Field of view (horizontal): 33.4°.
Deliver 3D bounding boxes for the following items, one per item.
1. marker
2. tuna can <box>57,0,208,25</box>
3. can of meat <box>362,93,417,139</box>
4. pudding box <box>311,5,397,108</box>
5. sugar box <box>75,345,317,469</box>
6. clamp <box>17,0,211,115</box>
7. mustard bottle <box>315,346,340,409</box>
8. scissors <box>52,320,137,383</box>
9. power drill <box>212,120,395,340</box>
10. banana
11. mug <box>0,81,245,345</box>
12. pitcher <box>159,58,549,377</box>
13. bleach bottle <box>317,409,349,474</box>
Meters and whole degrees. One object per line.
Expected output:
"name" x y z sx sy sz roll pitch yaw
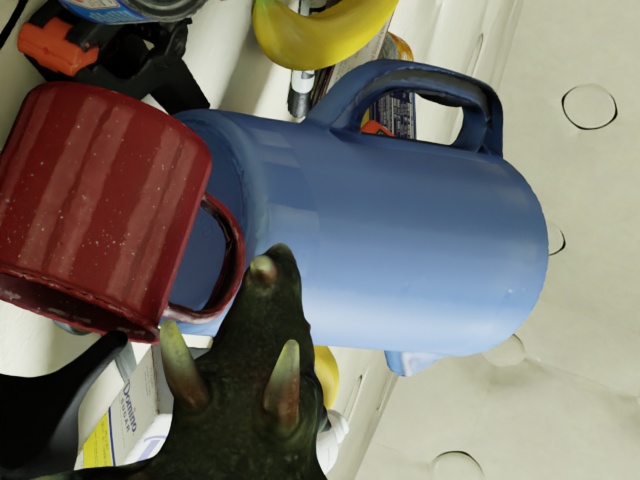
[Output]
"marker" -0.010 -0.142 0.806 0.121 0.020 0.020 100 14 -45
"tuna can" -0.071 -0.123 0.395 0.086 0.034 0.086 -9 100 -59
"can of meat" 0.043 -0.093 0.937 0.102 0.057 0.084 -35 -131 53
"pudding box" 0.024 -0.145 0.865 0.090 0.039 0.113 -120 -134 -82
"sugar box" -0.078 0.122 0.579 0.176 0.093 0.048 -51 -140 44
"clamp" -0.074 -0.107 0.486 0.171 0.039 0.120 -35 142 -73
"mustard bottle" -0.034 0.142 0.993 0.058 0.096 0.192 -28 136 -75
"scissors" -0.111 0.029 0.611 0.202 0.016 0.096 75 36 -73
"power drill" -0.005 0.001 0.835 0.188 0.057 0.184 -48 -175 23
"banana" 0.007 -0.152 0.741 0.197 0.037 0.070 -25 145 -58
"mug" -0.083 -0.007 0.436 0.093 0.117 0.081 -15 -126 64
"pitcher" 0.014 -0.012 0.585 0.242 0.145 0.149 7 61 -49
"bleach bottle" -0.063 0.225 0.886 0.250 0.068 0.103 -35 149 -42
